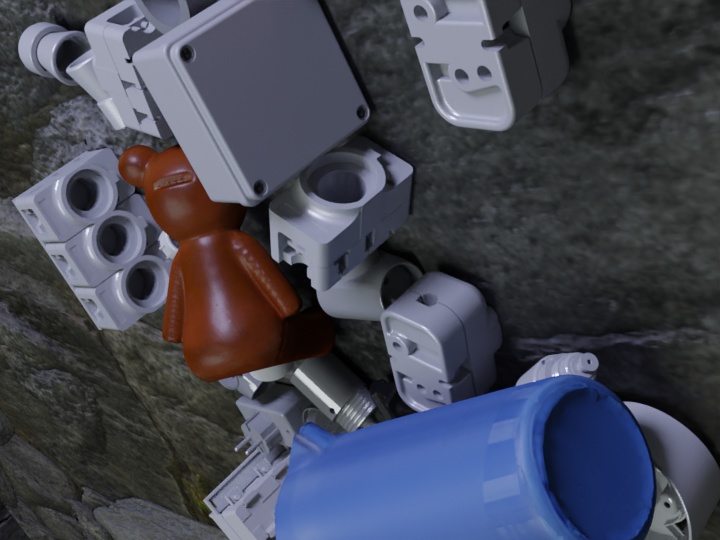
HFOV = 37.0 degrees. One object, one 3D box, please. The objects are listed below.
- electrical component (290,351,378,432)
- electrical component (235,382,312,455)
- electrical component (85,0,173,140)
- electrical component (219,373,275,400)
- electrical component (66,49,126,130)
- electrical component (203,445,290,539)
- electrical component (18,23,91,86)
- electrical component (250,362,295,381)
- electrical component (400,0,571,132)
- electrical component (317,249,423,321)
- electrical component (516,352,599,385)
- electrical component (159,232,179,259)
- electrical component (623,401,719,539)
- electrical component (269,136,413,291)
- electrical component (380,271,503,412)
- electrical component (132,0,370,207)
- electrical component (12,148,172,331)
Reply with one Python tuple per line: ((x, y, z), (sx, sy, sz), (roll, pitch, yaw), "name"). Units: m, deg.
((-0.016, 0.107, 0.919), (0.081, 0.043, 0.043), (42, 150, 11), "electrical component")
((-0.088, 0.150, 1.033), (0.083, 0.076, 0.047), (4, 128, 51), "electrical component")
((-0.161, -0.151, 0.804), (0.056, 0.050, 0.089), (21, 141, 39), "electrical component")
((-0.119, 0.091, 1.036), (0.077, 0.044, 0.079), (42, 150, 12), "electrical component")
((-0.201, -0.147, 0.873), (0.044, 0.044, 0.065), (2, 131, 52), "electrical component")
((-0.080, 0.212, 1.047), (0.078, 0.121, 0.063), (52, 148, -6), "electrical component")
((-0.252, -0.181, 0.896), (0.055, 0.045, 0.045), (23, 141, 39), "electrical component")
((-0.087, 0.055, 0.954), (0.043, 0.043, 0.081), (24, 142, 37), "electrical component")
((0.063, -0.124, 0.527), (0.054, 0.059, 0.095), (15, 136, 45), "electrical component")
((0.000, 0.000, 0.771), (0.077, 0.044, 0.079), (1, 126, 53), "electrical component")
((0.129, 0.073, 0.688), (0.040, 0.040, 0.078), (45, 150, 7), "electrical component")
((-0.158, -0.028, 0.956), (0.040, 0.040, 0.046), (52, 156, -5), "electrical component")
((0.175, 0.135, 0.676), (0.099, 0.064, 0.099), (33, 147, 25), "electrical component")
((-0.012, -0.040, 0.694), (0.050, 0.089, 0.055), (35, 147, 24), "electrical component")
((0.058, 0.051, 0.738), (0.054, 0.059, 0.095), (24, 142, 37), "electrical component")
((-0.064, -0.112, 0.662), (0.056, 0.109, 0.108), (7, 131, 53), "electrical component")
((-0.240, -0.028, 1.012), (0.062, 0.089, 0.150), (0, 125, 53), "electrical component")
